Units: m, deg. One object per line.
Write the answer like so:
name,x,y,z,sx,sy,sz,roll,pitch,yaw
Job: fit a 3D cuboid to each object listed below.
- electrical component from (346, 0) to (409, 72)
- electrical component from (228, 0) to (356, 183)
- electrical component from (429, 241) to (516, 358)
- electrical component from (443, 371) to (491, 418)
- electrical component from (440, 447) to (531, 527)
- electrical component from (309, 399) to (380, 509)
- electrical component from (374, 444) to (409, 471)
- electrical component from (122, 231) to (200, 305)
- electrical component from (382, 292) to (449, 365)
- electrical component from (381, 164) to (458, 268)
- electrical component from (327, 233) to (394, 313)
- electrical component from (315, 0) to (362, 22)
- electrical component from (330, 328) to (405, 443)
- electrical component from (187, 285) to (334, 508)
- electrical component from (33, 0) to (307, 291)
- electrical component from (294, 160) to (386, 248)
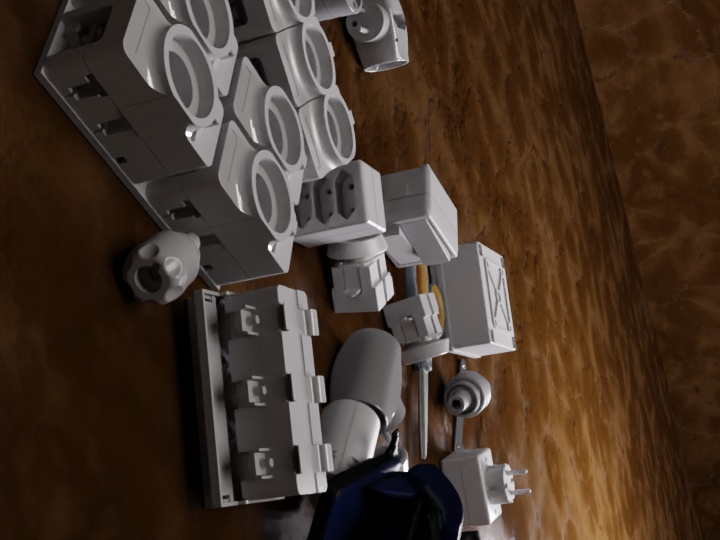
electrical component,0.011,-0.227,0.993,0.079,0.043,0.077,-15,93,-69
electrical component,-0.056,-0.140,0.743,0.089,0.062,0.150,-53,129,-64
electrical component,0.119,0.033,1.129,0.109,0.056,0.108,21,61,-67
electrical component,0.103,0.125,1.058,0.062,0.043,0.043,-21,99,-68
electrical component,0.124,0.205,1.024,0.047,0.077,0.065,-3,83,-69
electrical component,-0.014,0.133,0.742,0.081,0.043,0.043,-73,146,-51
electrical component,0.022,0.168,0.819,0.045,0.045,0.055,-57,133,-62
electrical component,-0.104,-0.006,0.589,0.061,0.035,0.035,-58,133,-65
electrical component,0.051,0.053,0.955,0.066,0.048,0.055,-4,76,-69
electrical component,0.050,-0.041,0.974,0.096,0.062,0.061,50,35,-53
electrical component,0.000,0.000,0.847,0.066,0.048,0.055,-44,128,-66
electrical component,-0.030,-0.231,0.880,0.055,0.047,0.055,-11,90,-70
electrical component,0.011,0.099,0.827,0.077,0.043,0.079,-76,148,-49
electrical component,-0.058,0.073,0.628,0.079,0.063,0.121,20,61,-67
electrical component,-0.094,-0.088,0.618,0.186,0.060,0.105,57,29,-45
electrical component,-0.013,-0.045,0.805,0.077,0.066,0.047,24,58,-66
